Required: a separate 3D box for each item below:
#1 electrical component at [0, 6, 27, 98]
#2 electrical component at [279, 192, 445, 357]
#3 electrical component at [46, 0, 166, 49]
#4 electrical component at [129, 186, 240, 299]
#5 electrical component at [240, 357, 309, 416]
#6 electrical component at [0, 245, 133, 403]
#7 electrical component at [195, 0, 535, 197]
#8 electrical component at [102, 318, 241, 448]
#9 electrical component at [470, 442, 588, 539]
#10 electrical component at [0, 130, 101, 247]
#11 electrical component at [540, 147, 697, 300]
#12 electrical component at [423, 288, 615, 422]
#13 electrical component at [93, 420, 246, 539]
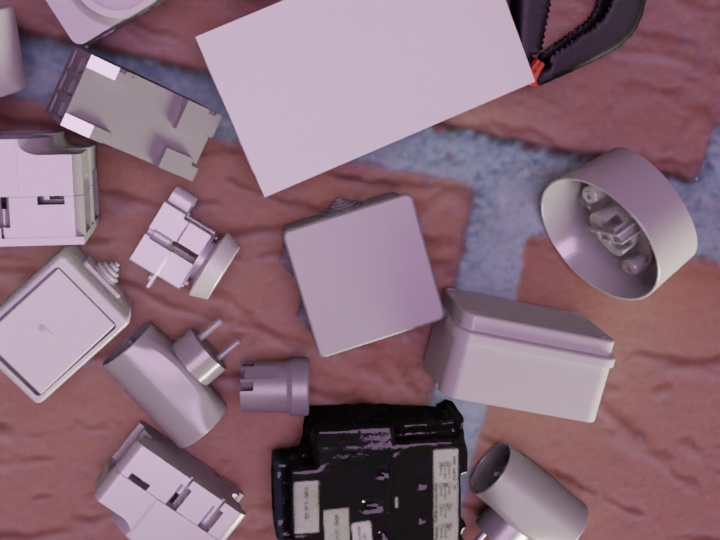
[{"bbox_3d":[-0.251,-0.116,0.636,0.108,0.108,0.060,-12,108,-6],"label":"electrical component"},{"bbox_3d":[0.000,0.000,0.722,0.100,0.048,0.099,-17,102,-5],"label":"electrical component"},{"bbox_3d":[-0.173,-0.222,0.649,0.089,0.061,0.150,-32,103,-2],"label":"electrical component"},{"bbox_3d":[-0.113,-0.012,0.705,0.055,0.048,0.066,32,94,-5],"label":"electrical component"},{"bbox_3d":[-0.058,0.079,0.733,0.046,0.040,0.040,0,100,-4],"label":"electrical component"},{"bbox_3d":[-0.192,0.029,0.692,0.096,0.061,0.061,-42,103,1],"label":"electrical component"},{"bbox_3d":[0.002,-0.135,0.691,0.186,0.060,0.105,-23,103,-4],"label":"electrical component"},{"bbox_3d":[-0.116,0.065,0.719,0.079,0.043,0.077,-40,103,0],"label":"electrical component"},{"bbox_3d":[0.110,0.177,0.773,0.077,0.044,0.079,39,93,-13],"label":"electrical component"},{"bbox_3d":[-0.257,-0.050,0.645,0.186,0.105,0.060,-2,100,-8],"label":"electrical component"},{"bbox_3d":[0.174,-0.031,0.720,0.064,0.099,0.099,-34,103,-8],"label":"electrical component"},{"bbox_3d":[0.107,0.056,0.734,0.113,0.078,0.057,11,101,-10],"label":"electrical component"},{"bbox_3d":[-0.131,0.155,0.729,0.089,0.050,0.055,38,92,-13],"label":"electrical component"}]
